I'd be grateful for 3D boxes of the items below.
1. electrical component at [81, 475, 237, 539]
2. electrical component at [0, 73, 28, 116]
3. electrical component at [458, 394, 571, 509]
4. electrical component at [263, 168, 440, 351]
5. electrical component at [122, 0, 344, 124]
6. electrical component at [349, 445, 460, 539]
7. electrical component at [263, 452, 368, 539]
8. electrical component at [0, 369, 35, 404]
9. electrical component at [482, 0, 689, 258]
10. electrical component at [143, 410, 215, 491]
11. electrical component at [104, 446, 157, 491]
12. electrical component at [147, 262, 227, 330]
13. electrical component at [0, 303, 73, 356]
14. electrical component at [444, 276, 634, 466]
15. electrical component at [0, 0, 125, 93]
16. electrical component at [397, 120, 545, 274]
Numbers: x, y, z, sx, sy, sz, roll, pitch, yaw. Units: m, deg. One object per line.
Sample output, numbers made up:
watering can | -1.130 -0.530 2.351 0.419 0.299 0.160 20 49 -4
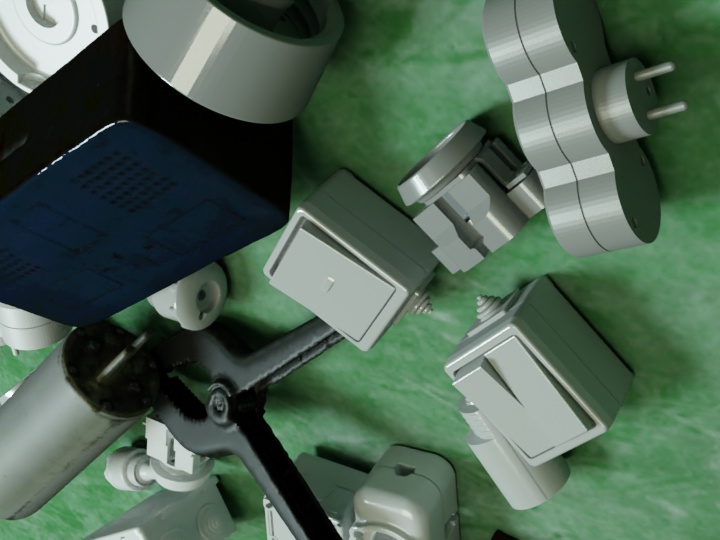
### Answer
electrical component | -0.156 0.208 0.835 0.100 0.100 0.048 -24 92 39
electrical component | -0.276 -0.136 0.713 0.074 0.052 0.138 -24 105 40
electrical component | 0.088 0.100 0.652 0.043 0.043 0.081 -26 104 40
electrical component | 0.000 0.000 0.628 0.096 0.061 0.061 38 132 5
electrical component | -0.059 -0.134 0.549 0.108 0.108 0.060 40 126 3
electrical component | 0.031 0.175 0.725 0.054 0.059 0.095 10 124 26
electrical component | -0.025 0.185 0.764 0.062 0.061 0.096 15 126 23
electrical component | -0.238 0.112 0.857 0.079 0.044 0.077 -32 100 41
electrical component | 0.116 -0.077 0.506 0.074 0.052 0.138 -13 105 36
electrical component | -0.132 0.131 0.806 0.066 0.048 0.055 19 120 20
electrical component | -0.174 0.158 0.849 0.061 0.035 0.035 -6 116 47
electrical component | -0.124 0.012 0.724 0.062 0.048 0.048 14 126 35
electrical component | -0.278 0.033 0.822 0.138 0.052 0.073 15 127 27
electrical component | 0.095 0.055 0.606 0.096 0.061 0.062 48 132 -4
electrical component | -0.172 -0.160 0.628 0.108 0.060 0.108 15 126 22
electrical component | 0.058 -0.041 0.569 0.057 0.058 0.078 46 132 -6
